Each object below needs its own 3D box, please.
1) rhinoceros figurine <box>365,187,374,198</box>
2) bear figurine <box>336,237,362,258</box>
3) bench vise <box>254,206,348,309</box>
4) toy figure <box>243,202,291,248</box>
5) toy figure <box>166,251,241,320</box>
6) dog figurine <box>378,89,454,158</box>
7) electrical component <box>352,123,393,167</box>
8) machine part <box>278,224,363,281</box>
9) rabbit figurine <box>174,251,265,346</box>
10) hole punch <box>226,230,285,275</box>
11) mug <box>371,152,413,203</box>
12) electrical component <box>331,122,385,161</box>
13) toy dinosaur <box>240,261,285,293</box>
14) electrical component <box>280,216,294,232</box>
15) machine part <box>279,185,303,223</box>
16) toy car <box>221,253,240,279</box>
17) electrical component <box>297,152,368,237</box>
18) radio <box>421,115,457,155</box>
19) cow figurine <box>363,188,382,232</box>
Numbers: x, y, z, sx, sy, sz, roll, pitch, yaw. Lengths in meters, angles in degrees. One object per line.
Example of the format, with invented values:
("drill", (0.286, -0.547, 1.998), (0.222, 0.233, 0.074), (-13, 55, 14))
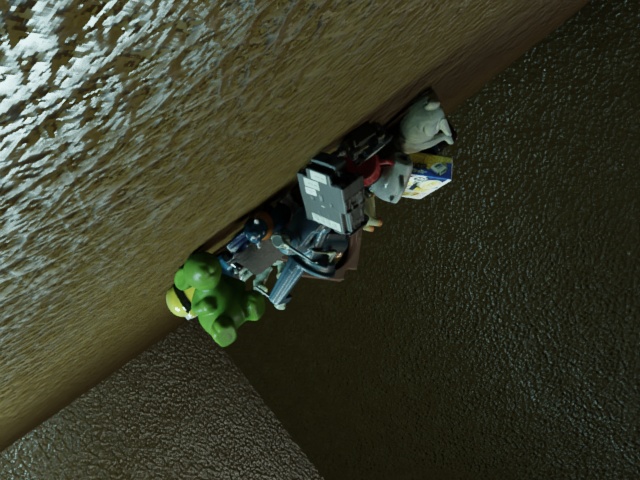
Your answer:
("rhinoceros figurine", (0.099, -0.163, 1.372), (0.190, 0.112, 0.073), (-16, 133, -54))
("bear figurine", (0.018, -0.043, 1.486), (0.120, 0.196, 0.132), (-34, 179, 16))
("bench vise", (-0.042, 0.049, 1.093), (0.240, 0.129, 0.223), (-58, 163, 20))
("toy figure", (-0.106, -0.030, 1.038), (0.058, 0.064, 0.154), (-23, -172, 29))
("toy figure", (-0.258, 0.096, 1.186), (0.180, 0.089, 0.082), (-46, 174, 2))
("dog figurine", (0.197, -0.253, 1.247), (0.191, 0.121, 0.172), (-21, 150, 13))
("electrical component", (0.105, -0.202, 1.115), (0.075, 0.048, 0.119), (-38, 180, -15))
("machine part", (-0.003, -0.004, 1.331), (0.201, 0.201, 0.087), (7, 174, -13))
("rabbit figurine", (-0.197, 0.081, 0.996), (0.121, 0.170, 0.159), (-36, -140, -22))
("hole punch", (-0.141, -0.001, 1.167), (0.142, 0.092, 0.115), (-36, 150, 3))
("mug", (0.176, -0.147, 1.269), (0.110, 0.081, 0.107), (-91, -163, -46))
("electrical component", (0.074, -0.180, 0.996), (0.102, 0.045, 0.078), (-37, 178, -40))
("toy dinosaur", (-0.163, 0.049, 1.612), (0.405, 0.131, 0.192), (-22, -143, 29))
("electrical component", (-0.045, -0.030, 1.138), (0.063, 0.021, 0.094), (-45, 164, 18))
("machine part", (-0.016, -0.104, 1.193), (0.179, 0.056, 0.179), (-39, 179, -1))
("toy car", (-0.243, 0.099, 1.318), (0.109, 0.103, 0.161), (-37, 178, -3))
("electrical component", (0.022, -0.084, 0.946), (0.058, 0.115, 0.134), (-39, 137, -32))
("radio", (0.267, -0.275, 1.449), (0.073, 0.131, 0.229), (-36, 180, -15))
("cow figurine", (0.105, -0.125, 1.557), (0.127, 0.195, 0.085), (3, 165, -29))
